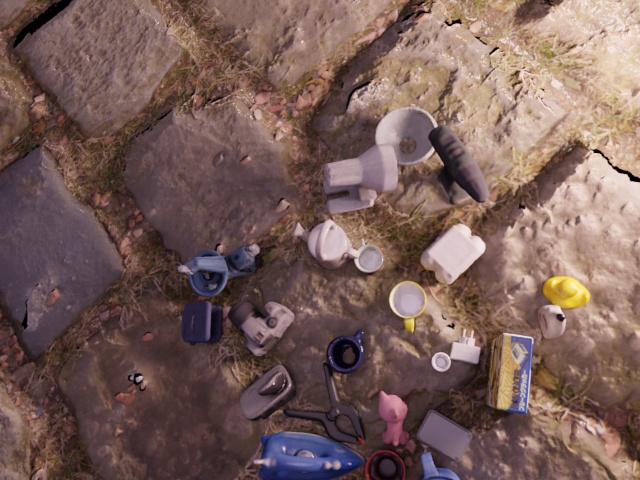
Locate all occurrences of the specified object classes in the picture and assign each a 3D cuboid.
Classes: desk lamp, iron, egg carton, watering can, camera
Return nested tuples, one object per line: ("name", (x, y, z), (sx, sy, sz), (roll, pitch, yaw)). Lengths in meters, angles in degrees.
("desk lamp", (0.098, -0.151, 1.445), (0.203, 0.214, 0.118), (-13, 75, 7))
("iron", (-0.028, 0.520, 1.344), (0.258, 0.141, 0.119), (-1, 76, 10))
("egg carton", (0.331, 0.033, 1.434), (0.150, 0.069, 0.107), (-44, 73, -2))
("watering can", (0.012, 0.007, 1.433), (0.172, 0.194, 0.101), (-1, 76, 10))
("camera", (-0.161, 0.205, 1.466), (0.136, 0.101, 0.143), (40, 86, 17))

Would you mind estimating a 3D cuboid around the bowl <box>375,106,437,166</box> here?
("bowl", (0.231, -0.264, 1.520), (0.167, 0.075, 0.167), (-2, 76, 10))

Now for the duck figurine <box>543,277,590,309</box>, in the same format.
("duck figurine", (0.588, 0.120, 1.357), (0.104, 0.086, 0.077), (19, 81, 14))

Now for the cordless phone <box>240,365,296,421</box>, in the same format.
("cordless phone", (-0.140, 0.370, 1.378), (0.147, 0.185, 0.094), (-42, 73, -1))

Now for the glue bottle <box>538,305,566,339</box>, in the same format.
("glue bottle", (0.535, 0.182, 1.307), (0.037, 0.173, 0.078), (-14, 74, 7))

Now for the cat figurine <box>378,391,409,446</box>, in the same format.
("cat figurine", (0.172, 0.420, 1.345), (0.067, 0.118, 0.128), (-6, 76, 9))

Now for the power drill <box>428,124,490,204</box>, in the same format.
("power drill", (0.342, -0.164, 1.406), (0.075, 0.208, 0.229), (-28, 73, 3))

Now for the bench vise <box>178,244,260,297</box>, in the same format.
("bench vise", (-0.265, 0.056, 1.458), (0.207, 0.220, 0.121), (-46, 73, -2))

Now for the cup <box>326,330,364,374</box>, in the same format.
("cup", (0.074, 0.273, 1.410), (0.091, 0.095, 0.118), (33, 85, 16))

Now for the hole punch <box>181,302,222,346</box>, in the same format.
("hole punch", (-0.316, 0.218, 1.496), (0.101, 0.091, 0.109), (-3, 76, 10))
